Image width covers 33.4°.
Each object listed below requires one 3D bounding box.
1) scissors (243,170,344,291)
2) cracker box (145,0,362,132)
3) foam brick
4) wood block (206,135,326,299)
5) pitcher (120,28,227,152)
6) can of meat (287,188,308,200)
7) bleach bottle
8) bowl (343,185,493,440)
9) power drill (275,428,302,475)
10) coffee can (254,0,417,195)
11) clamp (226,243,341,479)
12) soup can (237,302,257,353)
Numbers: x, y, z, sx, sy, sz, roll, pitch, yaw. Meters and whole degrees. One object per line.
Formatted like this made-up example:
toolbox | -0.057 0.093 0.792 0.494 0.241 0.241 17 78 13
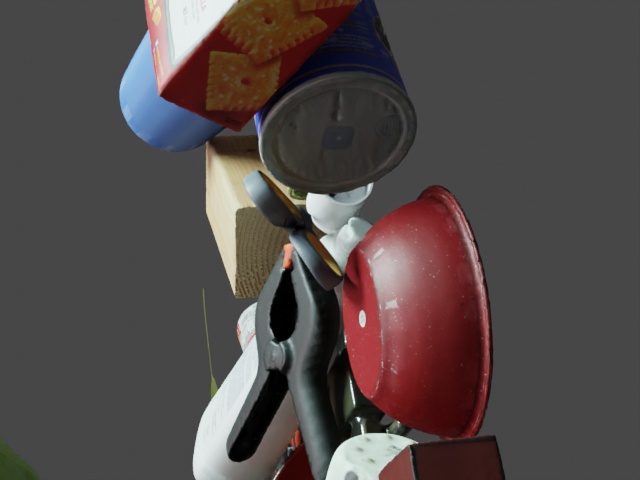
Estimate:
scissors | -0.005 0.001 0.721 0.096 0.016 0.201 55 -175 16
cracker box | -0.020 -0.196 0.640 0.214 0.072 0.164 -42 44 30
foam brick | 0.069 0.146 0.602 0.078 0.053 0.051 111 152 -64
wood block | -0.052 -0.029 1.022 0.206 0.090 0.090 -119 28 -64
pitcher | -0.095 -0.174 0.977 0.243 0.149 0.145 -29 71 61
can of meat | -0.004 -0.091 0.858 0.102 0.057 0.084 110 151 -64
bleach bottle | -0.021 0.090 0.840 0.102 0.068 0.251 -88 24 -55
bowl | 0.051 0.048 0.650 0.162 0.055 0.162 176 90 -78
power drill | -0.005 0.213 0.958 0.188 0.057 0.184 -168 74 -77
coffee can | -0.001 -0.116 0.722 0.103 0.102 0.140 100 162 -48
clamp | -0.026 0.091 0.770 0.120 0.039 0.171 -9 74 42
soup can | -0.045 0.109 1.090 0.102 0.068 0.068 -122 30 -66
